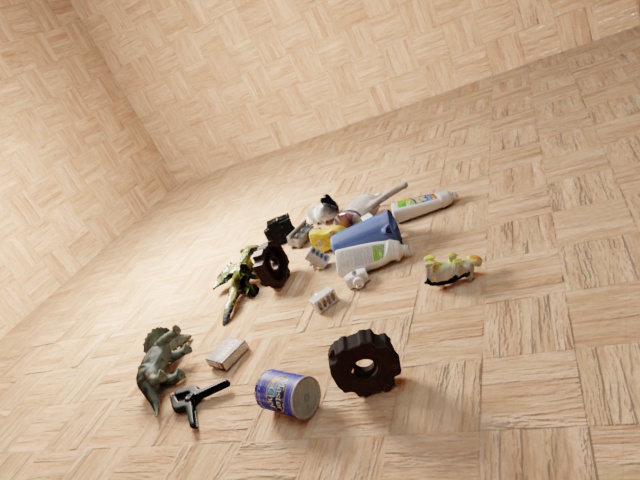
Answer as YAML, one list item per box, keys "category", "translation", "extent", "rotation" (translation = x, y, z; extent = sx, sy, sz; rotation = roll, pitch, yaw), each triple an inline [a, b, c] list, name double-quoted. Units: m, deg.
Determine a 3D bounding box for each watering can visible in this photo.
- category: "watering can"
  translation: [0.188, -0.130, 2.067]
  extent: [0.228, 0.103, 0.343]
  rotation: [-43, 11, -37]

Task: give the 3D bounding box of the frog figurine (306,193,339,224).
- category: "frog figurine"
  translation: [0.007, -0.116, 2.300]
  extent: [0.157, 0.122, 0.140]
  rotation: [-56, 19, 28]

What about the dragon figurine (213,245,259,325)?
- category: "dragon figurine"
  translation: [-0.340, 0.163, 2.048]
  extent: [0.241, 0.121, 0.419]
  rotation: [-15, 36, 48]
